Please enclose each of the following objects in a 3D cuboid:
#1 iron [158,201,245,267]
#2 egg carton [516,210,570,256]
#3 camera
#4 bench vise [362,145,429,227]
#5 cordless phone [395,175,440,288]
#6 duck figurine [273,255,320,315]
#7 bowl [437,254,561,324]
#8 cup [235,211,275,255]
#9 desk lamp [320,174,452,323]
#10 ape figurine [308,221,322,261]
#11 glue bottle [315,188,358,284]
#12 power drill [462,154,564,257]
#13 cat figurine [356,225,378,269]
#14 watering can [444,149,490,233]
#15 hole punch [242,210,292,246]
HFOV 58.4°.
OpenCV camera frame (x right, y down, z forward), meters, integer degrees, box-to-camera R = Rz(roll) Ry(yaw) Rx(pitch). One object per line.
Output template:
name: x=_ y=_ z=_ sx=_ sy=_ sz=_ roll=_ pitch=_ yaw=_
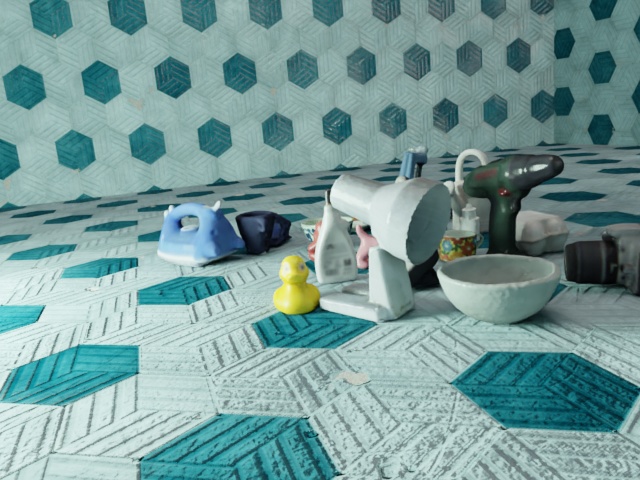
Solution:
iron: x=-0.299 y=-0.023 z=1.317 sx=0.257 sy=0.141 sz=0.119 roll=4 pitch=16 yaw=36
egg carton: x=0.423 y=-0.016 z=1.166 sx=0.107 sy=0.069 sz=0.150 roll=-9 pitch=13 yaw=-17
camera: x=0.460 y=0.021 z=0.908 sx=0.136 sy=0.101 sz=0.143 roll=-1 pitch=13 yaw=17
bench vise: x=0.189 y=-0.087 z=1.229 sx=0.121 sy=0.220 sz=0.208 roll=7 pitch=17 yaw=42
cordless phone: x=0.151 y=-0.016 z=1.003 sx=0.094 sy=0.185 sz=0.147 roll=-7 pitch=13 yaw=-10
duck figurine: x=-0.041 y=0.066 z=0.939 sx=0.077 sy=0.086 sz=0.104 roll=-6 pitch=13 yaw=-4
bowl: x=0.252 y=0.074 z=0.812 sx=0.167 sy=0.075 sz=0.167 roll=-5 pitch=12 yaw=1
cup: x=-0.140 y=-0.013 z=1.318 sx=0.092 sy=0.095 sz=0.117 roll=-11 pitch=14 yaw=-23
desk lamp: x=0.091 y=0.008 z=0.854 sx=0.202 sy=0.214 sz=0.118 roll=6 pitch=17 yaw=40
ape figurine: x=0.011 y=0.004 z=1.185 sx=0.078 sy=0.092 sz=0.076 roll=-9 pitch=13 yaw=-18
glue bottle: x=0.025 y=-0.008 z=1.047 sx=0.078 sy=0.173 sz=0.037 roll=-7 pitch=13 yaw=-9
power drill: x=0.350 y=-0.054 z=1.041 sx=0.076 sy=0.208 sz=0.229 roll=-11 pitch=14 yaw=-24
cat figurine: x=0.131 y=-0.008 z=1.131 sx=0.127 sy=0.118 sz=0.067 roll=-2 pitch=13 yaw=14
watering can: x=0.360 y=-0.118 z=1.359 sx=0.100 sy=0.194 sz=0.173 roll=3 pitch=15 yaw=32
hole punch: x=-0.134 y=-0.036 z=1.425 sx=0.108 sy=0.091 sz=0.101 roll=0 pitch=13 yaw=22
